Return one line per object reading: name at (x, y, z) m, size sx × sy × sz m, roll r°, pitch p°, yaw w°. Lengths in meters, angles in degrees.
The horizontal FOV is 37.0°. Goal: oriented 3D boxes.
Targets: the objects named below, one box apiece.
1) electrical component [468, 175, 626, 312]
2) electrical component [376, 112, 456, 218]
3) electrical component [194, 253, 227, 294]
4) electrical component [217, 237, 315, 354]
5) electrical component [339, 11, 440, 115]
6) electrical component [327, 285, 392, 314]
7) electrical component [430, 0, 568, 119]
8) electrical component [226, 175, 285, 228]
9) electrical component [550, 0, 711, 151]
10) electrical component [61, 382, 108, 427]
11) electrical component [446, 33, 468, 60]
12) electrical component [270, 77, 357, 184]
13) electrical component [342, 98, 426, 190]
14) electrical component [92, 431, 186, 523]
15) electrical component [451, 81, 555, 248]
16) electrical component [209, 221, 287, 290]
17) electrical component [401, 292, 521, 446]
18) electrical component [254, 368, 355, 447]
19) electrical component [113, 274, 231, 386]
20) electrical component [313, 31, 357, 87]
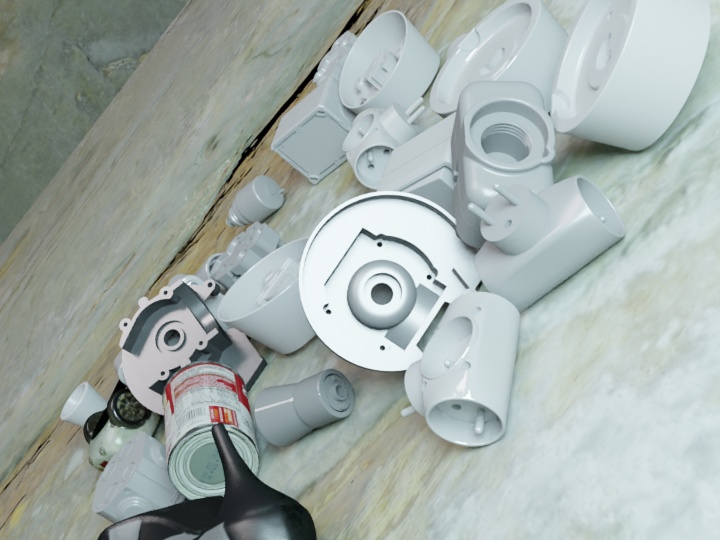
electrical component at (0.095, -0.023, 0.609) m, size 0.077 × 0.079 × 0.043 m, roll -40°, pitch 34°, yaw 28°
electrical component at (0.057, -0.058, 0.759) m, size 0.096 × 0.062 × 0.061 m, roll -27°, pitch 33°, yaw 47°
electrical component at (-0.147, 0.009, 1.083) m, size 0.046 × 0.040 × 0.040 m, roll -34°, pitch 28°, yaw 49°
electrical component at (-0.060, 0.017, 0.868) m, size 0.099 × 0.064 × 0.099 m, roll -42°, pitch 24°, yaw 24°
electrical component at (0.025, -0.185, 1.007) m, size 0.099 × 0.064 × 0.099 m, roll -42°, pitch 24°, yaw 24°
electrical component at (0.000, 0.000, 0.782) m, size 0.062 × 0.061 × 0.096 m, roll -40°, pitch 25°, yaw 27°
electrical component at (0.109, -0.138, 0.778) m, size 0.108 × 0.060 × 0.108 m, roll -42°, pitch 24°, yaw 24°
electrical component at (-0.115, -0.068, 1.134) m, size 0.078 × 0.040 × 0.040 m, roll -34°, pitch 29°, yaw 39°
electrical component at (0.164, -0.123, 0.636) m, size 0.108 × 0.060 × 0.108 m, roll -162°, pitch 90°, yaw -80°
electrical component at (-0.268, 0.146, 1.089) m, size 0.045 × 0.055 × 0.045 m, roll -42°, pitch 24°, yaw 24°
electrical component at (0.092, -0.175, 0.892) m, size 0.043 × 0.043 × 0.062 m, roll -49°, pitch 21°, yaw 7°
electrical component at (-0.040, -0.137, 1.065) m, size 0.096 × 0.062 × 0.061 m, roll -34°, pitch 29°, yaw 38°
electrical component at (0.027, -0.118, 0.930) m, size 0.079 × 0.044 × 0.077 m, roll -43°, pitch 24°, yaw 21°
electrical component at (-0.175, 0.175, 0.872) m, size 0.080 × 0.051 × 0.080 m, roll -42°, pitch 25°, yaw 24°
electrical component at (0.088, -0.068, 0.667) m, size 0.059 × 0.054 × 0.095 m, roll 95°, pitch 175°, yaw -60°
electrical component at (-0.088, -0.001, 0.961) m, size 0.078 × 0.057 × 0.058 m, roll -33°, pitch 29°, yaw 39°
electrical component at (0.052, 0.062, 0.611) m, size 0.079 × 0.044 × 0.077 m, roll -32°, pitch 30°, yaw 40°
electrical component at (-0.036, 0.093, 0.743) m, size 0.065 × 0.044 × 0.044 m, roll -27°, pitch 33°, yaw 37°
electrical component at (-0.160, 0.067, 0.970) m, size 0.113 × 0.078 × 0.057 m, roll -56°, pitch 20°, yaw -8°
electrical component at (-0.007, -0.198, 1.100) m, size 0.058 × 0.057 × 0.078 m, roll -31°, pitch 30°, yaw 41°
